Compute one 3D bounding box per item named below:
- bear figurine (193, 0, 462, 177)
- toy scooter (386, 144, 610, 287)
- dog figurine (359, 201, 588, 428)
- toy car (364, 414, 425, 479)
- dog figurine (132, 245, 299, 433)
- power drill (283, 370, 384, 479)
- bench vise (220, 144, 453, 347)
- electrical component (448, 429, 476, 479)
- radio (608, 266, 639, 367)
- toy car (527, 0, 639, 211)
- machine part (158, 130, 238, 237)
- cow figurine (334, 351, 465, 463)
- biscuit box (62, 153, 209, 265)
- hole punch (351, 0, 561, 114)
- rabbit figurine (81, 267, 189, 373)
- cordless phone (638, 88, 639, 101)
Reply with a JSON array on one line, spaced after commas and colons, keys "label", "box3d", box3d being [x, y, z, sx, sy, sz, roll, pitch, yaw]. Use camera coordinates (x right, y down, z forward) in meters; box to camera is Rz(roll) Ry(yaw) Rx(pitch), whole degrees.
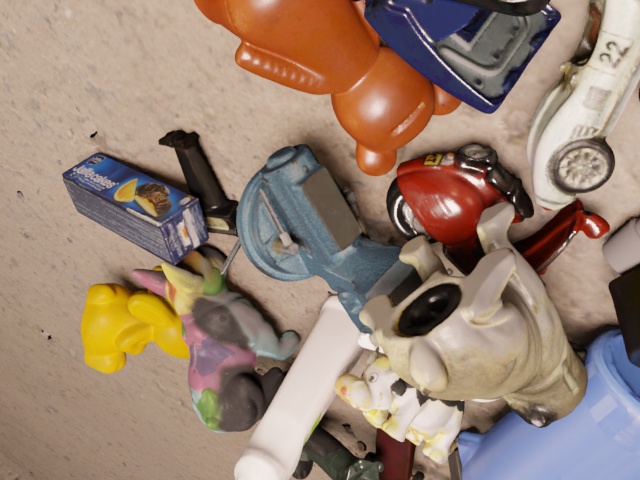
[{"label": "bear figurine", "box3d": [0.013, -0.153, 0.423, 0.120, 0.132, 0.195, -45, 129, 13]}, {"label": "toy scooter", "box3d": [0.153, -0.015, 0.454, 0.184, 0.075, 0.135, 45, 133, -11]}, {"label": "dog figurine", "box3d": [0.135, 0.094, 0.396, 0.121, 0.172, 0.190, -21, 111, 48]}, {"label": "toy car", "box3d": [0.103, 0.272, 0.724, 0.089, 0.053, 0.201, 11, 125, 21]}, {"label": "dog figurine", "box3d": [-0.145, 0.115, 0.675, 0.109, 0.191, 0.219, -13, 132, 45]}, {"label": "power drill", "box3d": [0.005, 0.308, 0.760, 0.207, 0.086, 0.231, 36, 140, 54]}, {"label": "bench vise", "box3d": [-0.008, 0.006, 0.543, 0.223, 0.129, 0.241, 46, 160, -27]}, {"label": "electrical component", "box3d": [0.190, 0.287, 0.656, 0.078, 0.102, 0.045, 11, 140, -6]}, {"label": "radio", "box3d": [0.335, 0.031, 0.353, 0.131, 0.073, 0.229, 25, 140, -19]}, {"label": "toy car", "box3d": [0.180, -0.112, 0.343, 0.056, 0.073, 0.201, 18, 122, 7]}, {"label": "machine part", "box3d": [-0.139, -0.062, 0.624, 0.084, 0.039, 0.138, 7, 130, 38]}, {"label": "cow figurine", "box3d": [0.095, 0.169, 0.591, 0.167, 0.098, 0.068, 38, 170, -32]}, {"label": "biscuit box", "box3d": [-0.226, -0.043, 0.645, 0.203, 0.059, 0.062, 23, 139, 31]}, {"label": "hole punch", "box3d": [0.098, -0.157, 0.345, 0.116, 0.142, 0.092, 29, 160, 23]}, {"label": "rabbit figurine", "box3d": [-0.253, 0.118, 0.803, 0.173, 0.122, 0.162, 17, 123, 2]}, {"label": "cordless phone", "box3d": [0.302, -0.108, 0.300, 0.184, 0.089, 0.146, 16, 131, 6]}]
